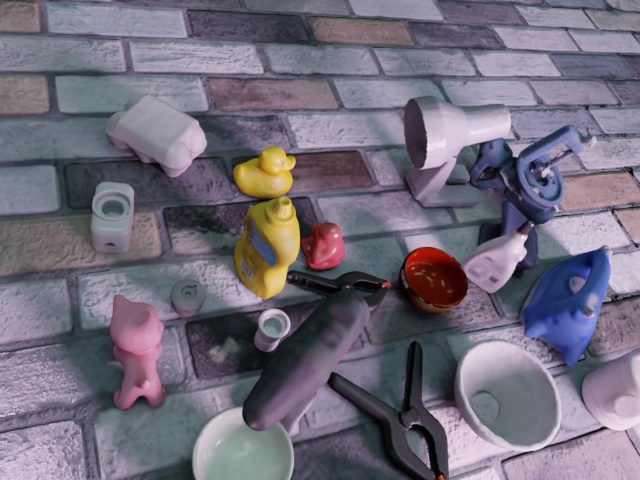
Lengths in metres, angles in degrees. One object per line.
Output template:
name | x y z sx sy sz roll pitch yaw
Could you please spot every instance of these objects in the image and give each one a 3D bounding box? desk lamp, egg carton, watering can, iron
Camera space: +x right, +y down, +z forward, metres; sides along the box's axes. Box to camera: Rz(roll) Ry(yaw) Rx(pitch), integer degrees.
desk lamp | 0.228 -0.161 1.020 0.204 0.213 0.118 -2 58 -21
egg carton | -0.267 -0.173 0.943 0.150 0.069 0.107 28 52 0
watering can | 0.499 0.219 0.870 0.101 0.194 0.173 35 53 6
iron | 0.446 0.080 0.979 0.118 0.141 0.259 35 53 6

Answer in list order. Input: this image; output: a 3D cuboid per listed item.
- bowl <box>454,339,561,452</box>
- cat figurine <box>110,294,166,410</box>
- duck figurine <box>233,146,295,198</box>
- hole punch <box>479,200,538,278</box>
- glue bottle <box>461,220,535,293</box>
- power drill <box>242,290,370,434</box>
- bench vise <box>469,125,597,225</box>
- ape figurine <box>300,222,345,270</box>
bowl | 0.265 0.236 0.850 0.168 0.074 0.167 9 55 -13
cat figurine | -0.227 0.135 0.717 0.067 0.117 0.127 -4 59 -22
duck figurine | -0.090 -0.122 0.961 0.105 0.086 0.077 -1 58 -20
hole punch | 0.351 -0.004 1.034 0.101 0.091 0.109 20 53 -6
glue bottle | 0.303 0.020 0.949 0.078 0.173 0.037 38 53 8
power drill | -0.029 0.169 0.708 0.075 0.208 0.230 37 53 8
bench vise | 0.386 -0.145 1.061 0.207 0.219 0.121 27 52 0
ape figurine | 0.008 0.003 0.907 0.076 0.092 0.078 28 52 1
